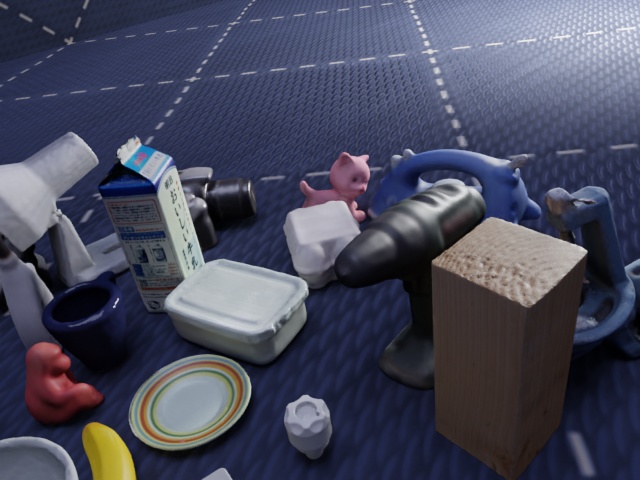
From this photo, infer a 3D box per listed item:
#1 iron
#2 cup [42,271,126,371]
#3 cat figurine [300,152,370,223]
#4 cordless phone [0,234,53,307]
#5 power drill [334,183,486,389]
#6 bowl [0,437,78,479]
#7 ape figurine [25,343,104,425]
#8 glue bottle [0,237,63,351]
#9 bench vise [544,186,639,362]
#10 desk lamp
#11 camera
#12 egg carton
[{"bbox_3d":[0.176,-0.071,0.821,0.257,0.142,0.119,13,39,30],"label":"iron"},{"bbox_3d":[-0.271,0.103,0.703,0.091,0.095,0.118,-2,33,10],"label":"cup"},{"bbox_3d":[0.027,-0.084,0.898,0.128,0.118,0.067,-17,34,-12],"label":"cat figurine"},{"bbox_3d":[-0.476,-0.008,0.838,0.094,0.185,0.147,-27,37,-26],"label":"cordless phone"},{"bbox_3d":[0.101,0.047,0.595,0.075,0.209,0.230,17,41,34],"label":"power drill"},{"bbox_3d":[-0.279,0.258,0.486,0.167,0.075,0.167,-6,33,4],"label":"bowl"},{"bbox_3d":[-0.293,0.153,0.634,0.076,0.092,0.077,-21,35,-18],"label":"ape figurine"},{"bbox_3d":[-0.365,0.065,0.710,0.037,0.173,0.078,-14,33,-8],"label":"glue bottle"},{"bbox_3d":[0.272,0.027,0.575,0.208,0.220,0.121,-26,37,-24],"label":"bench vise"},{"bbox_3d":[-0.378,-0.036,0.831,0.204,0.214,0.117,-32,39,-31],"label":"desk lamp"},{"bbox_3d":[-0.177,-0.062,0.928,0.136,0.101,0.143,-8,33,2],"label":"camera"},{"bbox_3d":[0.007,0.003,0.814,0.107,0.069,0.150,-13,33,-6],"label":"egg carton"}]
